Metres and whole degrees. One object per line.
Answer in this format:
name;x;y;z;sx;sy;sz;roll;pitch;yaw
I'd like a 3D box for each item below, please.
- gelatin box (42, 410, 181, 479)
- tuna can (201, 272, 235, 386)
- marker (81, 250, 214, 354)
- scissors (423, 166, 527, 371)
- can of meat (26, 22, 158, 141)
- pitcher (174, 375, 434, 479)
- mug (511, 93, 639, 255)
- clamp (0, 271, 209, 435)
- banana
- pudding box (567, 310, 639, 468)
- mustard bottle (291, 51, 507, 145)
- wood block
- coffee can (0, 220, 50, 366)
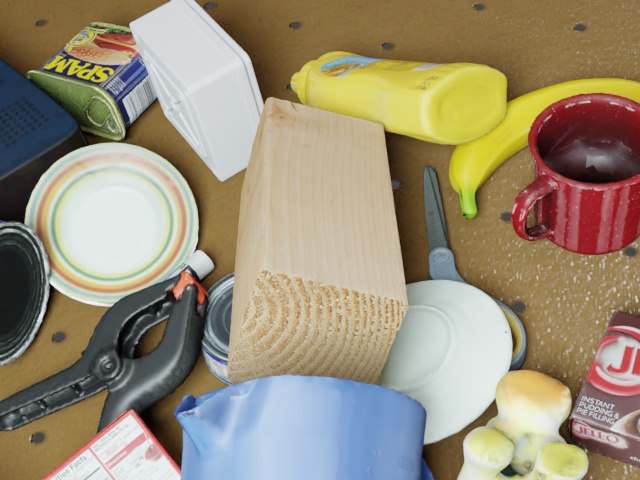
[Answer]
gelatin box;-0.116;0.160;0.651;0.073;0.030;0.089;-39;80;-13
tuna can;-0.043;0.061;0.744;0.086;0.034;0.086;-5;49;6
marker;-0.126;0.052;0.775;0.020;0.020;0.121;32;63;31
scissors;0.105;0.024;0.758;0.096;0.016;0.201;4;52;16
can of meat;-0.185;-0.140;0.918;0.102;0.057;0.083;18;53;30
pitcher;-0.006;0.200;0.544;0.149;0.145;0.243;3;68;-1
mug;0.184;-0.037;0.753;0.117;0.081;0.093;-32;52;-17
clamp;-0.131;0.100;0.707;0.171;0.039;0.120;-44;63;-3
banana;0.170;-0.084;0.828;0.197;0.037;0.070;-31;69;-14
pudding box;0.221;0.100;0.659;0.114;0.039;0.090;18;54;22
mustard bottle;0.045;-0.116;0.837;0.096;0.058;0.192;-19;24;-38
wood block;-0.005;0.001;0.703;0.090;0.090;0.206;12;34;-10
coffee can;-0.281;0.029;0.761;0.140;0.103;0.102;7;52;20
